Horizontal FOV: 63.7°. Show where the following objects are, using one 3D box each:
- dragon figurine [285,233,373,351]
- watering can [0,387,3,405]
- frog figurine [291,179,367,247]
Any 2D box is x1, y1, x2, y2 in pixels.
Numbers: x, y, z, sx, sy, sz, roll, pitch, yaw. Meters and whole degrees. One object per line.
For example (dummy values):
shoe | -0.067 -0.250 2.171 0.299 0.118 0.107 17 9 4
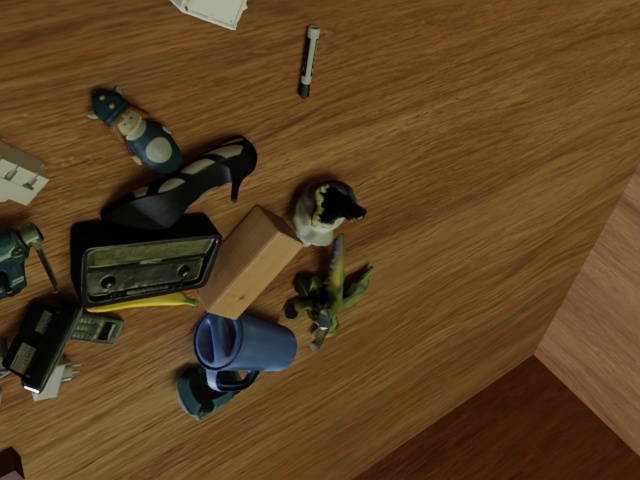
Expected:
dragon figurine | 0.048 0.121 1.278 0.245 0.123 0.402 -24 146 -51
watering can | -0.633 0.259 0.746 0.346 0.106 0.221 -38 125 7
frog figurine | 0.003 -0.053 1.055 0.139 0.123 0.157 -34 180 -24
